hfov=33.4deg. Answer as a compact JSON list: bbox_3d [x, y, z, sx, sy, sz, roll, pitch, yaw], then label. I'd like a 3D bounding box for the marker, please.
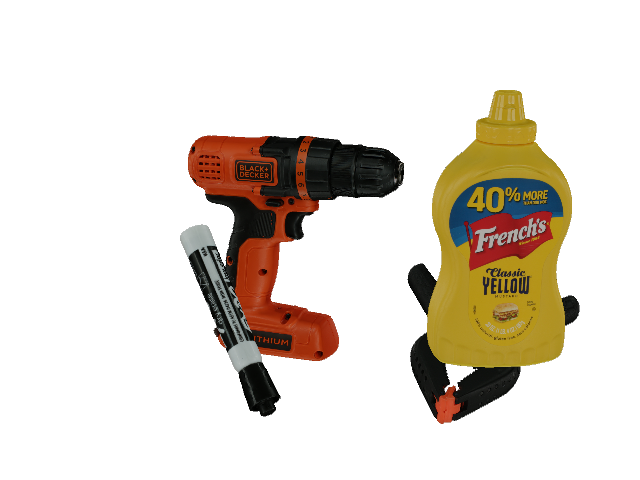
[{"bbox_3d":[-0.052,0.046,0.618,0.020,0.121,0.020,-21,-22,-9],"label":"marker"}]

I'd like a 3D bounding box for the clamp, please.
[{"bbox_3d":[0.127,0.087,0.955,0.165,0.036,0.209,15,33,22],"label":"clamp"}]

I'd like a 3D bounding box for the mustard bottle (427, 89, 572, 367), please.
[{"bbox_3d":[0.126,-0.009,0.746,0.096,0.192,0.058,-1,16,-3],"label":"mustard bottle"}]

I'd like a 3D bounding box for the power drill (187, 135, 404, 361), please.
[{"bbox_3d":[-0.021,0.004,0.901,0.185,0.188,0.057,6,15,19],"label":"power drill"}]
